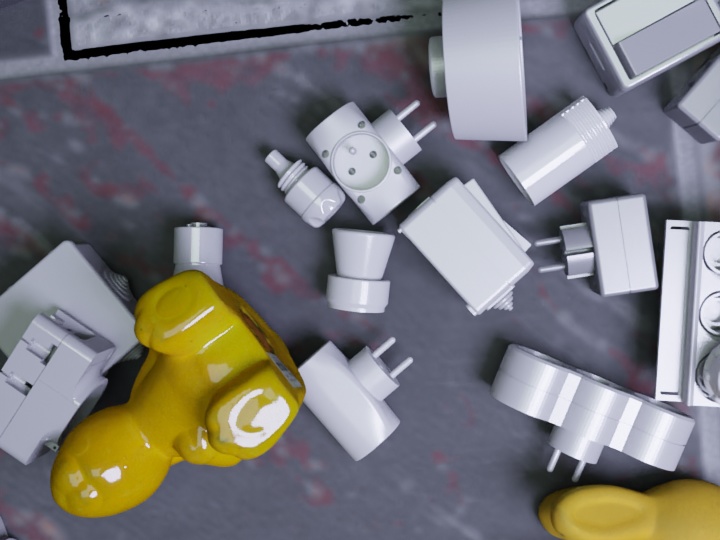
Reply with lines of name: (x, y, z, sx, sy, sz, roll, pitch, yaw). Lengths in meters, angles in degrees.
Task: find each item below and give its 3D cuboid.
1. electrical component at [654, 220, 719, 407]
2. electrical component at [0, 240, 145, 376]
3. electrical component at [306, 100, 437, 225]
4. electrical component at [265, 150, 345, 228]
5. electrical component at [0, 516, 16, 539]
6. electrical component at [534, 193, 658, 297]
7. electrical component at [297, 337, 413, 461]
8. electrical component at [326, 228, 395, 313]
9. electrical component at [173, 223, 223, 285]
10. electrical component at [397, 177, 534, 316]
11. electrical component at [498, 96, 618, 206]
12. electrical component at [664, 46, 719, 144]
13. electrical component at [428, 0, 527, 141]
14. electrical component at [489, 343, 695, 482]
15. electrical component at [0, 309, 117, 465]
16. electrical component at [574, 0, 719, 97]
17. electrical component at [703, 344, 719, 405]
electrical component: (0.242, 0.028, 0.734, 0.079, 0.063, 0.121, 3, 94, 4)
electrical component: (-0.207, 0.038, 0.773, 0.100, 0.048, 0.099, -40, 90, 5)
electrical component: (0.016, -0.086, 0.753, 0.079, 0.044, 0.077, -38, 90, 5)
electrical component: (-0.042, -0.061, 0.764, 0.061, 0.035, 0.035, 43, 95, 3)
electrical component: (-0.275, 0.232, 0.787, 0.056, 0.050, 0.089, -21, 92, 5)
electrical component: (0.160, -0.015, 0.746, 0.077, 0.047, 0.065, -9, 92, 4)
electrical component: (0.001, 0.081, 0.764, 0.079, 0.043, 0.077, -41, 90, 5)
electrical component: (0.000, 0.000, 0.759, 0.045, 0.045, 0.055, 6, 94, 4)
electrical component: (-0.116, -0.001, 0.769, 0.044, 0.044, 0.065, 1, 89, 4)
electrical component: (0.080, -0.015, 0.744, 0.061, 0.062, 0.096, -42, 90, 5)
electrical component: (0.142, -0.085, 0.745, 0.081, 0.043, 0.043, -36, 90, 5)
electrical component: (0.267, -0.117, 0.733, 0.076, 0.047, 0.083, 41, 95, 0)
electrical component: (0.078, -0.138, 0.717, 0.060, 0.108, 0.108, -3, 93, 10)
electrical component: (0.155, 0.111, 0.750, 0.138, 0.052, 0.073, 22, 94, 2)
electrical component: (-0.209, 0.080, 0.724, 0.056, 0.050, 0.089, 34, 95, 2)
electrical component: (0.203, -0.167, 0.728, 0.096, 0.061, 0.061, -28, 91, 5)
electrical component: (0.245, 0.069, 0.672, 0.048, 0.062, 0.048, 0, 93, 3)
